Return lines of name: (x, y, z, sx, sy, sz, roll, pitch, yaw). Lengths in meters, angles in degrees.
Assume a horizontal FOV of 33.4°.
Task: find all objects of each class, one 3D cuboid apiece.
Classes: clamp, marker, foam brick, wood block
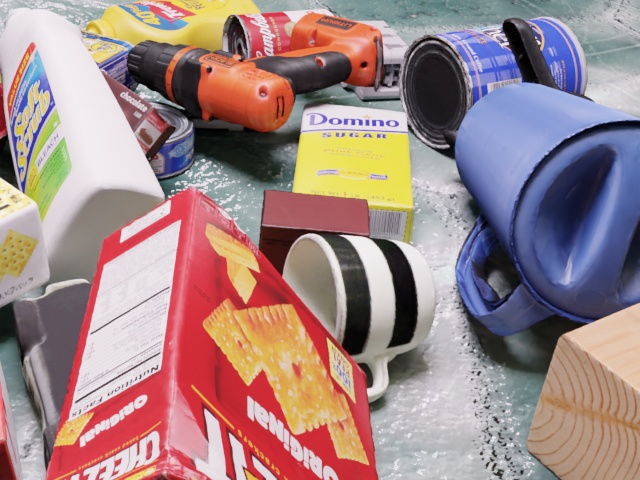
clamp: (0.195, -0.109, 0.909, 0.171, 0.120, 0.039, 20, 8, -24)
marker: (-0.100, -0.106, 0.943, 0.121, 0.020, 0.020, 2, 32, -9)
foam brick: (-0.005, 0.001, 0.759, 0.078, 0.053, 0.051, 6, 32, -2)
wood block: (0.235, 0.085, 0.639, 0.205, 0.090, 0.091, -16, 39, -32)

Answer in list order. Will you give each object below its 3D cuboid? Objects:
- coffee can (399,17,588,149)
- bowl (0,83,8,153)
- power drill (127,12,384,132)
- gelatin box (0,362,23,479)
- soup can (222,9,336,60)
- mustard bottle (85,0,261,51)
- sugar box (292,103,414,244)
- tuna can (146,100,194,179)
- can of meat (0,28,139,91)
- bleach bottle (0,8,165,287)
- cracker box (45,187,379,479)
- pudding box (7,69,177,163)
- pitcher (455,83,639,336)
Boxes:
coffee can: (0.158, -0.145, 0.979, 0.140, 0.103, 0.103, -14, 38, -30)
bowl: (-0.311, -0.078, 0.822, 0.162, 0.055, 0.162, 5, 32, -3)
power drill: (-0.051, -0.152, 0.930, 0.185, 0.057, 0.187, 25, 37, 37)
gelatin box: (-0.171, 0.102, 0.544, 0.030, 0.073, 0.089, -11, 36, -14)
soup can: (-0.036, -0.189, 1.042, 0.102, 0.068, 0.069, -9, 35, -24)
mustard bottle: (-0.157, -0.208, 1.059, 0.191, 0.058, 0.096, -20, 43, -35)
sugar box: (0.026, -0.056, 0.864, 0.093, 0.048, 0.176, 6, 33, -1)
tuna can: (-0.147, -0.084, 0.886, 0.086, 0.034, 0.086, 4, 32, -3)
can of meat: (-0.222, -0.151, 0.958, 0.102, 0.057, 0.083, 17, 31, 14)
bleach bottle: (-0.189, -0.082, 0.767, 0.067, 0.103, 0.251, 10, 35, -39)
cracker box: (-0.037, 0.094, 0.499, 0.072, 0.164, 0.213, -32, 28, 15)
pudding box: (-0.178, -0.082, 0.827, 0.114, 0.090, 0.039, 34, -4, 34)
pitcher: (0.164, -0.034, 0.760, 0.149, 0.145, 0.243, -5, 17, -4)
